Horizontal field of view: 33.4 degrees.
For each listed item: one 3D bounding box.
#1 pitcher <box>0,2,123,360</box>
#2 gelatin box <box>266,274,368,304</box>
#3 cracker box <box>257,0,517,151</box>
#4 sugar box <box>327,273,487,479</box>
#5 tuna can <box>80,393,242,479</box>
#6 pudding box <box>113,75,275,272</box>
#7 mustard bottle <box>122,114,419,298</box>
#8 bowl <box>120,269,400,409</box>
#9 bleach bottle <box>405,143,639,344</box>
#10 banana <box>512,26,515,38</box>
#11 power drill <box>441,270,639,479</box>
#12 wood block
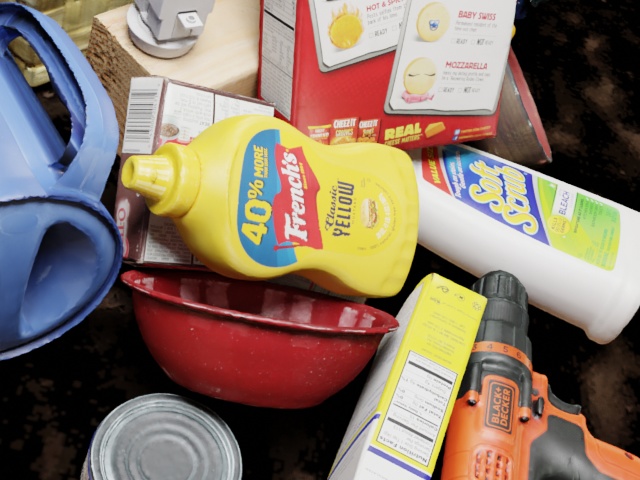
[{"bbox_3d":[-0.211,-0.064,0.619,0.149,0.145,0.243,-21,57,-18],"label":"pitcher"},{"bbox_3d":[-0.005,0.001,0.723,0.089,0.030,0.073,18,49,-6],"label":"gelatin box"},{"bbox_3d":[0.045,-0.165,0.688,0.164,0.214,0.072,-11,31,-26],"label":"cracker box"},{"bbox_3d":[0.041,0.111,0.609,0.048,0.093,0.176,25,49,-2],"label":"sugar box"},{"bbox_3d":[-0.086,0.128,0.585,0.086,0.034,0.086,11,49,-13],"label":"tuna can"},{"bbox_3d":[-0.077,-0.038,0.655,0.089,0.039,0.113,7,92,-44],"label":"pudding box"},{"bbox_3d":[-0.028,-0.023,0.627,0.191,0.058,0.096,10,83,-37],"label":"mustard bottle"},{"bbox_3d":[-0.038,0.058,0.613,0.162,0.162,0.055,10,94,-13],"label":"bowl"},{"bbox_3d":[0.106,-0.020,0.763,0.251,0.068,0.102,23,48,1],"label":"bleach bottle"},{"bbox_3d":[0.087,-0.139,0.848,0.197,0.070,0.037,-24,86,-49],"label":"banana"},{"bbox_3d":[0.170,0.116,0.680,0.187,0.057,0.184,18,52,-3],"label":"power drill"},{"bbox_3d":[-0.060,-0.130,0.768,0.205,0.091,0.090,-30,68,-37],"label":"wood block"}]
